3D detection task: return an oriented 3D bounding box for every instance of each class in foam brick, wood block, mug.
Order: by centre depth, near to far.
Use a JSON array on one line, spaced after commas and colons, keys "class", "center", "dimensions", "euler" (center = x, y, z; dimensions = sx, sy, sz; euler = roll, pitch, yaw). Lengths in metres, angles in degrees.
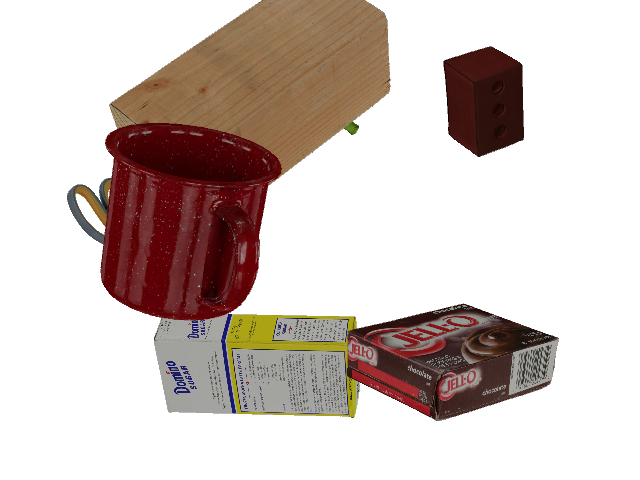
[{"class": "mug", "center": [-0.066, -0.005, 0.564], "dimensions": [0.093, 0.081, 0.117], "euler": [-5, 27, -37]}, {"class": "wood block", "center": [-0.049, -0.111, 0.837], "dimensions": [0.205, 0.091, 0.090], "euler": [-39, 59, -22]}, {"class": "foam brick", "center": [0.148, -0.126, 0.962], "dimensions": [0.053, 0.078, 0.051], "euler": [-21, 36, -16]}]

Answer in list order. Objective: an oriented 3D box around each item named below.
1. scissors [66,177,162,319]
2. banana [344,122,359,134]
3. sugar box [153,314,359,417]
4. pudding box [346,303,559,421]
[{"class": "scissors", "center": [-0.200, 0.011, 1.175], "dimensions": [0.016, 0.201, 0.096], "euler": [-28, 20, 33]}, {"class": "banana", "center": [-0.048, -0.133, 1.098], "dimensions": [0.197, 0.037, 0.070], "euler": [-12, 51, -37]}, {"class": "sugar box", "center": [-0.055, 0.112, 0.960], "dimensions": [0.176, 0.093, 0.048], "euler": [3, 37, 9]}, {"class": "pudding box", "center": [0.087, 0.078, 0.710], "dimensions": [0.113, 0.039, 0.090], "euler": [-7, 18, -37]}]
